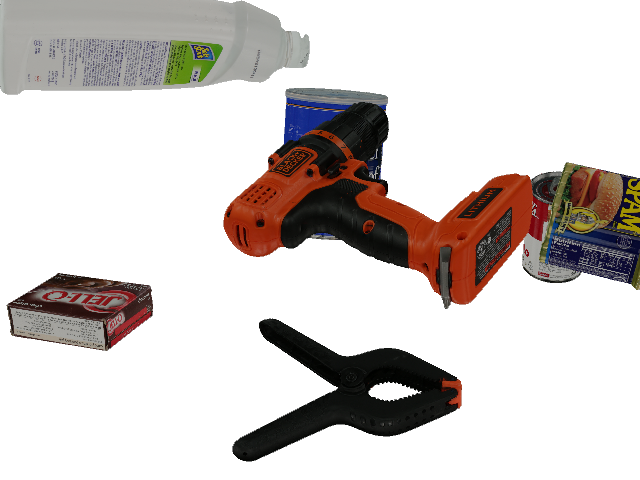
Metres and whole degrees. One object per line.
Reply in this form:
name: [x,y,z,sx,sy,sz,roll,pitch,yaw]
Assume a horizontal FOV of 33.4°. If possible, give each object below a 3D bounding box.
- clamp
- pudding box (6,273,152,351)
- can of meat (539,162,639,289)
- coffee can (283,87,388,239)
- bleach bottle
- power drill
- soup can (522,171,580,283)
clamp: [0.023,0.146,0.989,0.210,0.036,0.164,6,44,13]
pudding box: [-0.236,0.069,1.052,0.114,0.039,0.090,4,19,20]
can of meat: [0.235,-0.015,0.891,0.084,0.057,0.102,14,45,15]
coffee can: [0.012,-0.079,1.078,0.103,0.140,0.103,4,12,-1]
bleach bottle: [-0.136,-0.162,0.887,0.250,0.068,0.103,2,-27,-15]
power drill: [0.051,-0.032,0.762,0.188,0.057,0.184,17,44,31]
soup can: [0.255,-0.014,1.149,0.068,0.102,0.068,-1,34,0]
